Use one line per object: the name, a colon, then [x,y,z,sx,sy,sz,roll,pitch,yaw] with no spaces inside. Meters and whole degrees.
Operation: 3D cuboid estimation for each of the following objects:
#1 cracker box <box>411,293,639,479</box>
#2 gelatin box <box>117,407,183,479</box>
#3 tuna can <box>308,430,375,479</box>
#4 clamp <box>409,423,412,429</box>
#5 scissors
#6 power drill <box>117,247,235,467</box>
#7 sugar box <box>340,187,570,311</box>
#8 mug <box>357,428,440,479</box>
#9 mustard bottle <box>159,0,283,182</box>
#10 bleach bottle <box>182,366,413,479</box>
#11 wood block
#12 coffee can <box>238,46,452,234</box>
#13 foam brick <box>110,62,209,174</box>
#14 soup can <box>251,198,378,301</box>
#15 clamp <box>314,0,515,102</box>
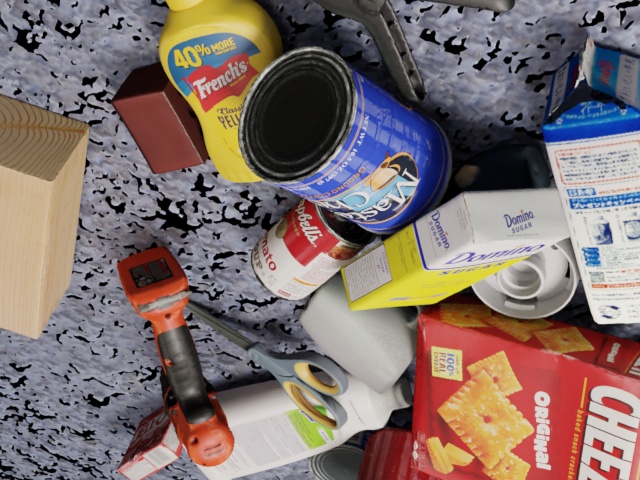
cracker box: [0.186,0.152,0.921,0.214,0.072,0.164,16,118,29]
gelatin box: [-0.178,0.218,1.171,0.030,0.073,0.089,41,130,-17]
tuna can: [0.033,0.236,1.148,0.086,0.033,0.086,9,132,10]
clamp: [0.148,0.232,1.107,0.164,0.036,0.210,7,134,7]
scissors: [-0.048,0.104,1.023,0.202,0.016,0.096,41,142,7]
power drill: [-0.140,0.105,1.029,0.057,0.185,0.187,-21,113,-14]
sugar box: [0.100,0.010,0.831,0.093,0.048,0.177,-4,165,-30]
mug: [0.080,0.248,1.058,0.093,0.081,0.117,3,137,17]
mustard bottle: [-0.072,-0.137,0.839,0.096,0.058,0.191,-10,126,25]
bleach bottle: [-0.020,0.187,1.103,0.251,0.068,0.102,-16,124,26]
wood block: [-0.279,-0.017,0.987,0.091,0.090,0.206,19,132,0]
coffee can: [0.022,-0.071,0.798,0.103,0.103,0.140,-20,155,30]
foam brick: [-0.127,-0.103,0.890,0.051,0.053,0.078,-10,128,24]
soup can: [-0.006,0.001,0.933,0.068,0.068,0.102,36,131,-15]
clamp: [0.043,-0.176,0.785,0.171,0.039,0.120,30,126,-5]
